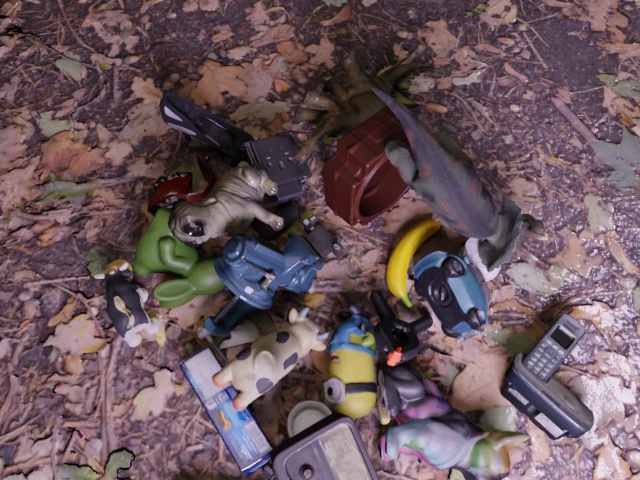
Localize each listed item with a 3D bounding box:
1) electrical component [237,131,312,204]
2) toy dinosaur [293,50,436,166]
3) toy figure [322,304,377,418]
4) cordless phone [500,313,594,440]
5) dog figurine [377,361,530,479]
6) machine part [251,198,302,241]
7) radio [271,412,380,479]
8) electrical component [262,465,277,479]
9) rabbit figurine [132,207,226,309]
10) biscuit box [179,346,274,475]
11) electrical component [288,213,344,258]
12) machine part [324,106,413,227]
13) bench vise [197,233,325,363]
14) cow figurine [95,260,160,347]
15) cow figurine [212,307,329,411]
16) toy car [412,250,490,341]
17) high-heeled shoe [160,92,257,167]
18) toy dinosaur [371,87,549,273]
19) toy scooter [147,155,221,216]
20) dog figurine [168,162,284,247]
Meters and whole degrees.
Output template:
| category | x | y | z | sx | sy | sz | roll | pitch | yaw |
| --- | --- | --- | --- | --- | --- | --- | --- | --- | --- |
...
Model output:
| category | x | y | z | sx | sy | sz | roll | pitch | yaw |
| --- | --- | --- | --- | --- | --- | --- | --- | --- | --- |
| electrical component | -0.086 | -0.140 | 1.067 | 0.115 | 0.058 | 0.134 | -22 | 85 | -25 |
| toy dinosaur | 0.099 | -0.290 | 1.134 | 0.198 | 0.105 | 0.471 | 40 | 59 | -2 |
| toy figure | 0.056 | 0.201 | 0.892 | 0.089 | 0.082 | 0.180 | 8 | 59 | 7 |
| cordless phone | 0.402 | 0.218 | 0.881 | 0.184 | 0.088 | 0.147 | -39 | 67 | -23 |
| dog figurine | 0.201 | 0.284 | 0.834 | 0.219 | 0.108 | 0.191 | 3 | 58 | -3 |
| machine part | -0.097 | -0.029 | 1.044 | 0.139 | 0.039 | 0.084 | -34 | 59 | -15 |
| radio | 0.026 | 0.378 | 0.764 | 0.131 | 0.073 | 0.229 | -22 | 80 | -11 |
| electrical component | -0.042 | 0.365 | 0.825 | 0.094 | 0.021 | 0.063 | 28 | 73 | 28 |
| rabbit figurine | -0.241 | 0.044 | 0.958 | 0.170 | 0.121 | 0.159 | 30 | 70 | 9 |
| biscuit box | -0.148 | 0.272 | 0.862 | 0.059 | 0.062 | 0.203 | -31 | 66 | -17 |
| electrical component | -0.002 | -0.002 | 1.023 | 0.078 | 0.045 | 0.102 | -36 | 67 | -19 |
| machine part | 0.107 | -0.133 | 1.005 | 0.201 | 0.201 | 0.087 | -38 | 66 | -19 |
| bench vise | -0.113 | 0.085 | 0.924 | 0.240 | 0.223 | 0.129 | -48 | 63 | 10 |
| cow figurine | -0.348 | 0.096 | 0.941 | 0.068 | 0.098 | 0.167 | -29 | 65 | -8 |
| cow figurine | -0.068 | 0.179 | 0.859 | 0.127 | 0.195 | 0.085 | -42 | 81 | 25 |
| toy car | 0.247 | 0.088 | 0.944 | 0.103 | 0.109 | 0.161 | -21 | 74 | -35 |
| high-heeled shoe | -0.201 | -0.226 | 1.090 | 0.249 | 0.145 | 0.086 | 13 | 63 | 9 |
| toy dinosaur | 0.225 | -0.077 | 0.873 | 0.131 | 0.404 | 0.192 | -49 | 37 | 10 |
| toy scooter | -0.254 | -0.107 | 1.065 | 0.184 | 0.075 | 0.135 | -14 | 62 | -11 |
| dog figurine | -0.178 | -0.072 | 0.934 | 0.190 | 0.121 | 0.172 | 7 | 48 | -44 |
